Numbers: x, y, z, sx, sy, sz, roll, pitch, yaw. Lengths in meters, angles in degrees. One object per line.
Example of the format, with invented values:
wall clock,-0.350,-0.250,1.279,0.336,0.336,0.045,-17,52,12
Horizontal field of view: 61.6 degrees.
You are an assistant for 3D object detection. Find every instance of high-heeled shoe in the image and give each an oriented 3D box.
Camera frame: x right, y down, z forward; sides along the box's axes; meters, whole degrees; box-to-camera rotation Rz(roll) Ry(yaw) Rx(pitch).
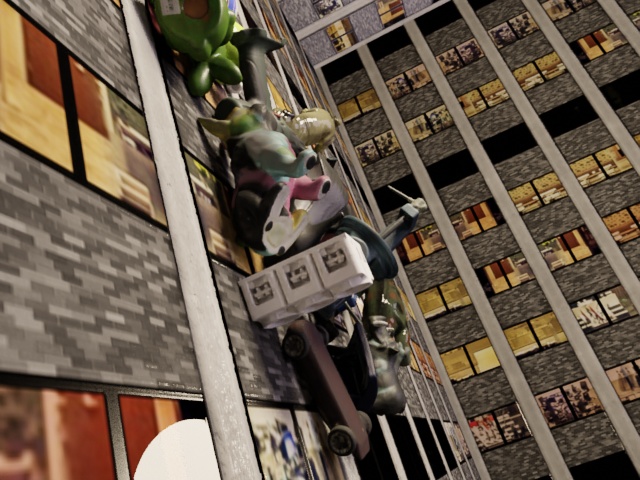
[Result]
high-heeled shoe,-0.031,-0.049,0.871,0.086,0.145,0.249,50,16,-28

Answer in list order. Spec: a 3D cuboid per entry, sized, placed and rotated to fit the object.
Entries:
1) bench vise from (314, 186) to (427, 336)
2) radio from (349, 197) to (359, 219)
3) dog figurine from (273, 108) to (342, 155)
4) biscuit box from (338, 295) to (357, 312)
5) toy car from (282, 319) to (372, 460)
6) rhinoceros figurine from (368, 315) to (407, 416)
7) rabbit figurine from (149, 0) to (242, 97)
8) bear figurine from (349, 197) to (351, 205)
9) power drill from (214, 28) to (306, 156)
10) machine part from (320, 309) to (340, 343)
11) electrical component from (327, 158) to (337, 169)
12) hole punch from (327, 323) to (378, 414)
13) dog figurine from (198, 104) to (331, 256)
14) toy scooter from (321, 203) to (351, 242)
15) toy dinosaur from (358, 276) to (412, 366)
bench vise,0.079,0.024,0.856,0.129,0.240,0.223,41,-19,24
radio,0.063,-0.036,1.382,0.229,0.073,0.131,70,-3,-82
dog figurine,-0.039,-0.265,1.241,0.121,0.172,0.190,56,2,7
biscuit box,0.042,0.093,1.122,0.062,0.059,0.203,64,11,-8
toy car,0.008,0.205,0.741,0.202,0.053,0.089,64,15,10
rhinoceros figurine,0.112,0.236,1.020,0.073,0.112,0.190,46,30,-55
rabbit figurine,-0.174,-0.308,0.829,0.170,0.121,0.159,127,-57,-86
bear figurine,0.015,-0.071,1.179,0.120,0.132,0.195,60,14,23
power drill,-0.100,-0.258,0.964,0.232,0.086,0.207,-4,97,-59
machine part,0.009,0.129,0.952,0.139,0.039,0.084,-94,162,-65
electrical component,-0.014,-0.111,1.035,0.048,0.119,0.075,31,24,21
hole punch,0.049,0.207,0.852,0.142,0.092,0.115,-108,172,-45
dog figurine,-0.102,-0.100,0.775,0.219,0.191,0.108,32,-4,31
toy scooter,-0.002,-0.003,0.982,0.135,0.075,0.183,-159,-95,-80
toy dinosaur,0.138,0.153,1.199,0.405,0.131,0.192,-92,165,-72
